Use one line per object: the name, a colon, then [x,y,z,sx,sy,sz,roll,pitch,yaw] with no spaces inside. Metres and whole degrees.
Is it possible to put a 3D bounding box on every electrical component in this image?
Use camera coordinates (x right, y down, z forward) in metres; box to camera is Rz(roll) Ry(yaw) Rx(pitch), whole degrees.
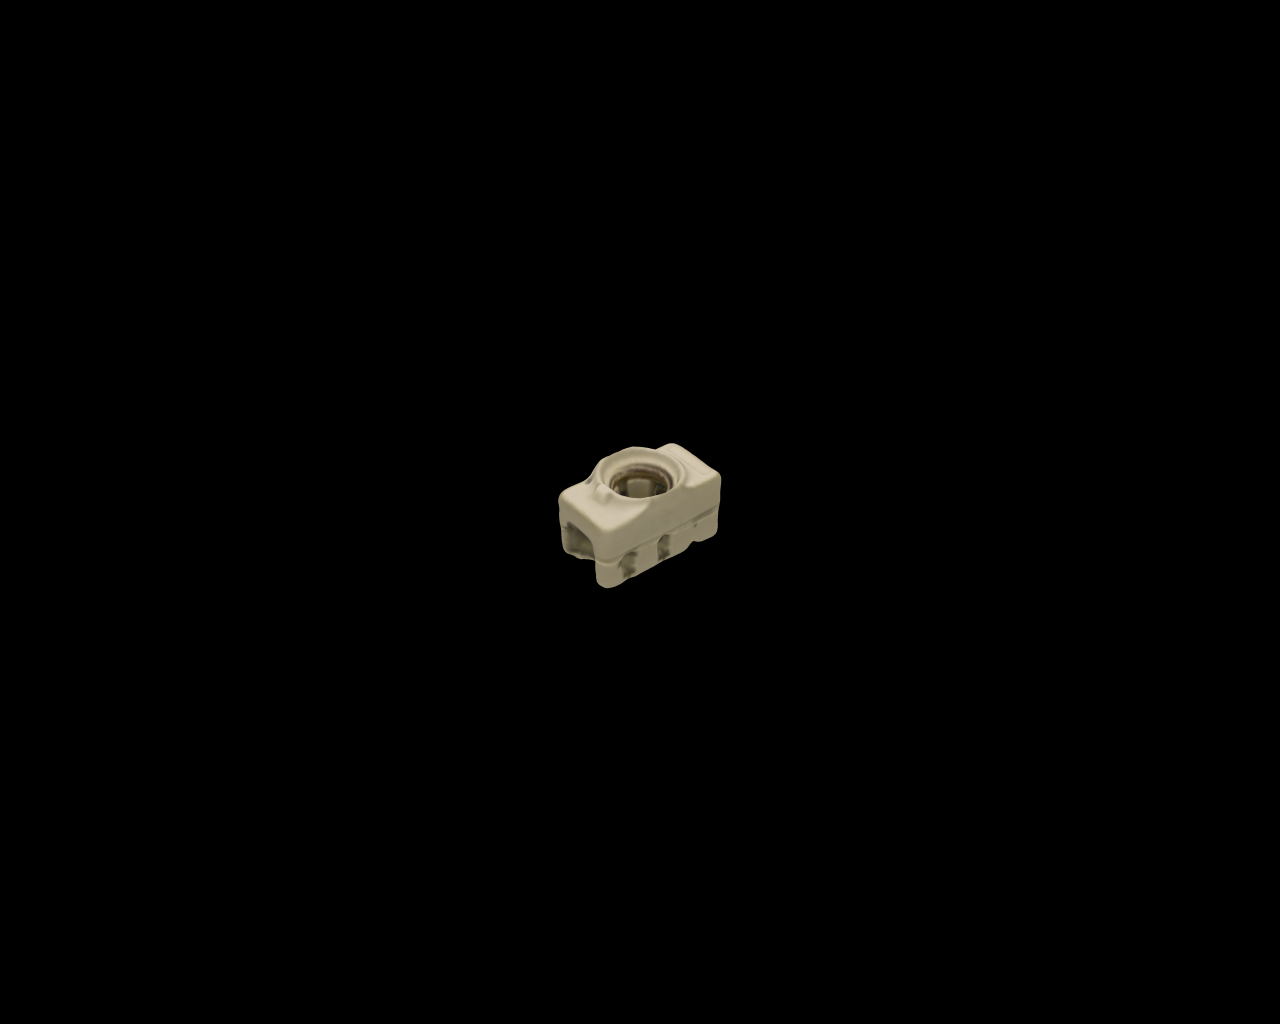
electrical component: [0.001,-0.003,0.650,0.090,0.055,0.050,-26,46,-28]
